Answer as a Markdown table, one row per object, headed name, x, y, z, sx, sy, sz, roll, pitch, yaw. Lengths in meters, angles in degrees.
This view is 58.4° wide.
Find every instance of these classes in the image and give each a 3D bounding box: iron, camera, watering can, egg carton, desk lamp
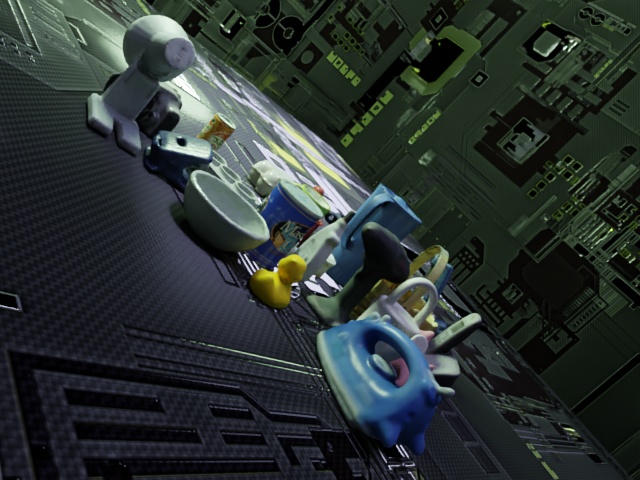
| name | x | y | z | sx | sy | sz | roll | pitch | yaw |
| --- | --- | --- | --- | --- | --- | --- | --- | --- | --- |
| iron | 0.093 | 0.192 | 0.879 | 0.119 | 0.141 | 0.257 | 32 | 17 | -44 |
| camera | -0.355 | -0.289 | 1.138 | 0.143 | 0.100 | 0.137 | 52 | 15 | 33 |
| watering can | 0.138 | 0.152 | 1.032 | 0.101 | 0.194 | 0.172 | 29 | 19 | -50 |
| egg carton | -0.114 | -0.142 | 1.493 | 0.151 | 0.069 | 0.107 | 30 | 19 | -48 |
| desk lamp | -0.309 | -0.291 | 1.026 | 0.118 | 0.213 | 0.202 | 34 | 15 | -37 |

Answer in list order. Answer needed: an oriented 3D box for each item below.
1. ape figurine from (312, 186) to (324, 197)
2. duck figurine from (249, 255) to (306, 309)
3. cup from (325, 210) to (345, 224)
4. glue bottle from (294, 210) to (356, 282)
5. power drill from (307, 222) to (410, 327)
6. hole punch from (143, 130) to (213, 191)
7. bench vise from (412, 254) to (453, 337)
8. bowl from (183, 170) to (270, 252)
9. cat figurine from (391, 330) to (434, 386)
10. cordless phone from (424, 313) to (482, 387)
| name | x | y | z | sx | sy | sz | roll | pitch | yaw |
| --- | --- | --- | --- | --- | --- | --- | --- | --- | --- |
| ape figurine | -0.025 | -0.117 | 1.640 | 0.076 | 0.092 | 0.078 | 44 | 12 | 2 |
| duck figurine | -0.062 | 0.061 | 0.950 | 0.077 | 0.086 | 0.105 | 47 | 13 | 15 |
| cup | 0.039 | -0.017 | 1.507 | 0.118 | 0.095 | 0.091 | 37 | 14 | -30 |
| glue bottle | 0.011 | 0.004 | 1.164 | 0.037 | 0.173 | 0.078 | 37 | 14 | -30 |
| power drill | 0.079 | 0.070 | 1.082 | 0.075 | 0.208 | 0.230 | 50 | 14 | 28 |
| hole punch | -0.257 | -0.158 | 1.040 | 0.101 | 0.091 | 0.108 | 36 | 14 | -31 |
| bench vise | 0.258 | 0.144 | 1.382 | 0.208 | 0.219 | 0.121 | 42 | 12 | -10 |
| bowl | -0.168 | -0.034 | 0.954 | 0.168 | 0.074 | 0.167 | 41 | 12 | -11 |
| cat figurine | 0.175 | 0.221 | 1.102 | 0.067 | 0.117 | 0.127 | 36 | 15 | -32 |
| cordless phone | 0.273 | 0.232 | 1.217 | 0.094 | 0.185 | 0.147 | 42 | 12 | -10 |
